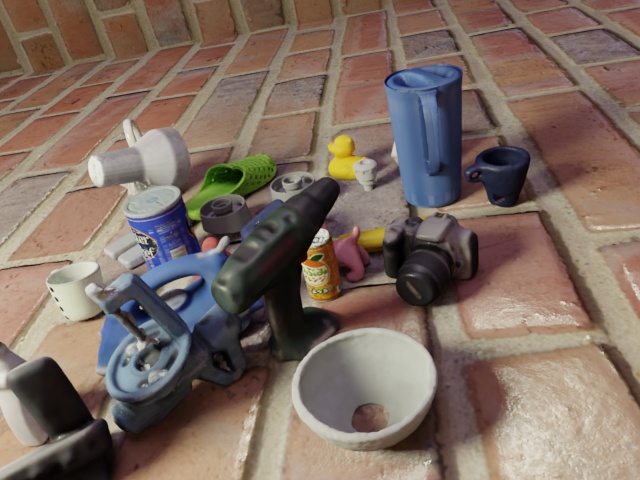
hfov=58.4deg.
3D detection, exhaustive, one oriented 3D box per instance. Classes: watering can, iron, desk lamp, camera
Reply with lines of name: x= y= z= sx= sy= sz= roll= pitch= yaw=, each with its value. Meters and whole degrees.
watering can: x=-0.382 y=-0.179 z=1.270 sx=0.173 sy=0.194 sz=0.100 roll=-26 pitch=34 yaw=-21
iron: x=-0.222 y=0.094 z=0.835 sx=0.259 sy=0.142 sz=0.118 roll=-23 pitch=33 yaw=-16
desk lamp: x=-0.336 y=-0.089 z=1.094 sx=0.117 sy=0.214 sz=0.204 roll=19 pitch=43 yaw=40
camera: x=0.150 y=0.025 z=0.855 sx=0.142 sy=0.101 sz=0.137 roll=9 pitch=38 yaw=31

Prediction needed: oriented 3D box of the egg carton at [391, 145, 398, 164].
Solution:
egg carton: x=0.226 y=-0.203 z=1.218 sx=0.107 sy=0.069 sz=0.151 roll=18 pitch=43 yaw=39

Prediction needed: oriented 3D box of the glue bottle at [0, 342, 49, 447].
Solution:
glue bottle: x=-0.385 y=0.179 z=0.728 sx=0.037 sy=0.173 sz=0.078 roll=-9 pitch=32 yaw=5

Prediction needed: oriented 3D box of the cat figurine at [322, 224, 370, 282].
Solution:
cat figurine: x=0.008 y=0.003 z=0.922 sx=0.127 sy=0.118 sz=0.067 roll=-2 pitch=33 yaw=16

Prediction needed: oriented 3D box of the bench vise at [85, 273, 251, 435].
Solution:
bench vise: x=-0.195 y=0.112 z=0.724 sx=0.121 sy=0.220 sz=0.208 roll=12 pitch=39 yaw=33

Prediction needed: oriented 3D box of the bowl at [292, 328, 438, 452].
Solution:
bowl: x=0.055 y=0.183 z=0.664 sx=0.167 sy=0.075 sz=0.167 roll=-9 pitch=32 yaw=6

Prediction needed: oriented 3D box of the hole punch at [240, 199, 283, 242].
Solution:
hole punch: x=-0.089 y=-0.008 z=0.998 sx=0.101 sy=0.091 sz=0.108 roll=-20 pitch=33 yaw=-12

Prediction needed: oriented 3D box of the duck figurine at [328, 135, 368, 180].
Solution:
duck figurine: x=0.060 y=-0.182 z=1.225 sx=0.104 sy=0.086 sz=0.078 roll=16 pitch=42 yaw=37

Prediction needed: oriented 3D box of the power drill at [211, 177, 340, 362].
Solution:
power drill: x=-0.038 y=0.050 z=0.778 sx=0.075 sy=0.209 sz=0.230 roll=17 pitch=42 yaw=38

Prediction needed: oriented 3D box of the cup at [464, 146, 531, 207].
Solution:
cup: x=0.310 y=-0.102 z=1.006 sx=0.118 sy=0.095 sz=0.091 roll=-18 pitch=32 yaw=-9

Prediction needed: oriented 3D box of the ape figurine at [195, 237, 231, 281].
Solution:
ape figurine: x=-0.174 y=0.038 z=0.954 sx=0.078 sy=0.092 sz=0.076 roll=-12 pitch=32 yaw=1

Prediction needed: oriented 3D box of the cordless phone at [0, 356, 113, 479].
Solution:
cordless phone: x=-0.324 y=0.216 z=0.637 sx=0.148 sy=0.185 sz=0.093 roll=-27 pitch=35 yaw=-22
